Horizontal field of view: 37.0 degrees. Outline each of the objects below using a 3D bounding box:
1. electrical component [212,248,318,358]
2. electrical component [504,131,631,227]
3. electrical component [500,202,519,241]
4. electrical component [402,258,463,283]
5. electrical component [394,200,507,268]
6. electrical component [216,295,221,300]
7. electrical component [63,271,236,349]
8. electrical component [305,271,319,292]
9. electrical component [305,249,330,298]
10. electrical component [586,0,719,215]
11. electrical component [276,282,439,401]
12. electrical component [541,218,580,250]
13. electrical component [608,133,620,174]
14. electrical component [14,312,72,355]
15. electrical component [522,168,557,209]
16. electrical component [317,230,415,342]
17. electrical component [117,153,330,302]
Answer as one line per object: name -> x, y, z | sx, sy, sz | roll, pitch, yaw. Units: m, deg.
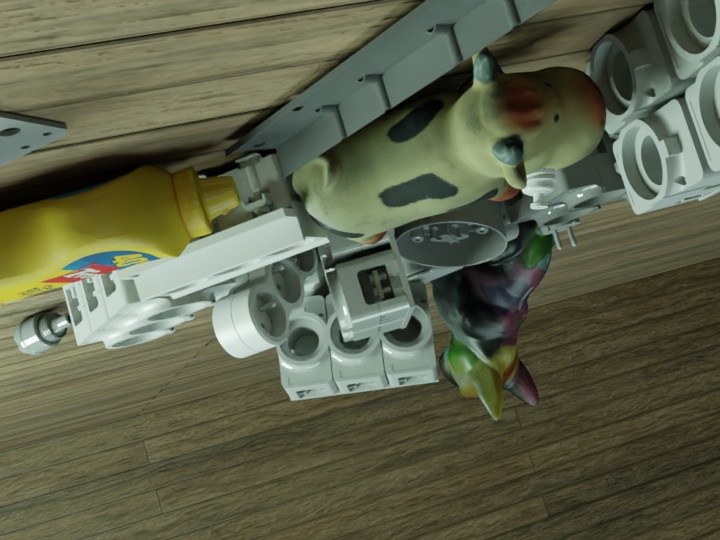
electrical component -> -0.090, 0.020, 0.895 | 0.074, 0.052, 0.138 | -21, -152, 29
electrical component -> 0.225, -0.091, 0.931 | 0.186, 0.060, 0.105 | -14, 171, -20
electrical component -> 0.110, -0.046, 1.024 | 0.057, 0.058, 0.078 | -14, 173, -33
electrical component -> 0.046, -0.016, 1.079 | 0.061, 0.061, 0.096 | -8, 169, -46
electrical component -> 0.078, -0.040, 0.945 | 0.099, 0.064, 0.099 | -4, 171, -1
electrical component -> -0.120, 0.006, 0.952 | 0.055, 0.045, 0.045 | -11, 170, -32
electrical component -> -0.170, 0.016, 0.856 | 0.089, 0.061, 0.150 | -12, 171, -31
electrical component -> -0.076, 0.003, 1.031 | 0.064, 0.042, 0.081 | -13, 171, -11
electrical component -> -0.030, 0.002, 1.129 | 0.099, 0.064, 0.099 | -24, -176, 2
electrical component -> 0.198, -0.106, 0.608 | 0.060, 0.105, 0.186 | -15, 172, -14
electrical component -> -0.003, 0.070, 1.058 | 0.150, 0.089, 0.061 | -8, 159, 4
electrical component -> 0.189, -0.057, 1.036 | 0.083, 0.075, 0.047 | -12, 171, -31
electrical component -> 0.247, -0.115, 0.849 | 0.089, 0.050, 0.055 | -15, 172, -12
electrical component -> -0.287, 0.054, 0.986 | 0.061, 0.035, 0.035 | -23, 170, 28
electrical component -> 0.123, -0.082, 0.750 | 0.040, 0.078, 0.040 | -2, 172, 0
electrical component -> 0.000, 0.000, 0.937 | 0.060, 0.105, 0.186 | -16, 172, -2
electrical component -> -0.090, -0.029, 0.701 | 0.121, 0.063, 0.079 | -20, 174, 19
